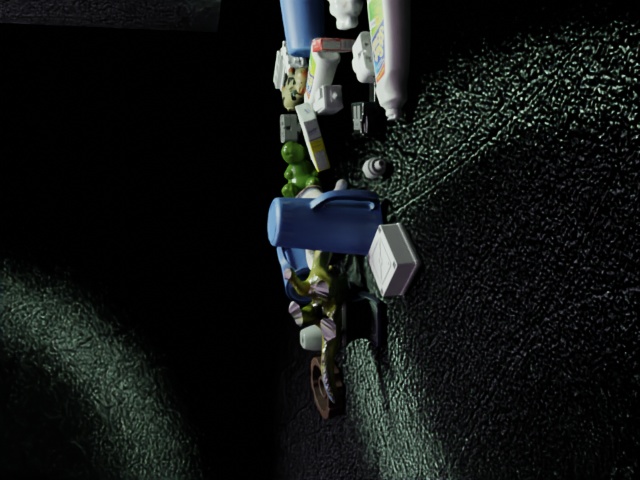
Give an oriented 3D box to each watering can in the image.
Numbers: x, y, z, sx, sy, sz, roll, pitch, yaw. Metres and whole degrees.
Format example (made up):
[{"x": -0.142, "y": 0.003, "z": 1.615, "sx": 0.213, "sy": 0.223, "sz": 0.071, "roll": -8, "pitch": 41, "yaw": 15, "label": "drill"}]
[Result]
[{"x": 0.004, "y": -0.071, "z": 1.417, "sx": 0.229, "sy": 0.104, "sz": 0.339, "roll": -114, "pitch": 30, "yaw": -45, "label": "watering can"}]

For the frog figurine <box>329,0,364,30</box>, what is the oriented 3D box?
[{"x": 0.044, "y": -0.564, "z": 1.165, "sx": 0.139, "sy": 0.123, "sz": 0.157, "roll": 32, "pitch": 114, "yaw": 46, "label": "frog figurine"}]

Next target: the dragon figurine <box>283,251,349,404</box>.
[{"x": 0.033, "y": 0.158, "z": 1.265, "sx": 0.121, "sy": 0.244, "sz": 0.410, "roll": -10, "pitch": 91, "yaw": 28, "label": "dragon figurine"}]
